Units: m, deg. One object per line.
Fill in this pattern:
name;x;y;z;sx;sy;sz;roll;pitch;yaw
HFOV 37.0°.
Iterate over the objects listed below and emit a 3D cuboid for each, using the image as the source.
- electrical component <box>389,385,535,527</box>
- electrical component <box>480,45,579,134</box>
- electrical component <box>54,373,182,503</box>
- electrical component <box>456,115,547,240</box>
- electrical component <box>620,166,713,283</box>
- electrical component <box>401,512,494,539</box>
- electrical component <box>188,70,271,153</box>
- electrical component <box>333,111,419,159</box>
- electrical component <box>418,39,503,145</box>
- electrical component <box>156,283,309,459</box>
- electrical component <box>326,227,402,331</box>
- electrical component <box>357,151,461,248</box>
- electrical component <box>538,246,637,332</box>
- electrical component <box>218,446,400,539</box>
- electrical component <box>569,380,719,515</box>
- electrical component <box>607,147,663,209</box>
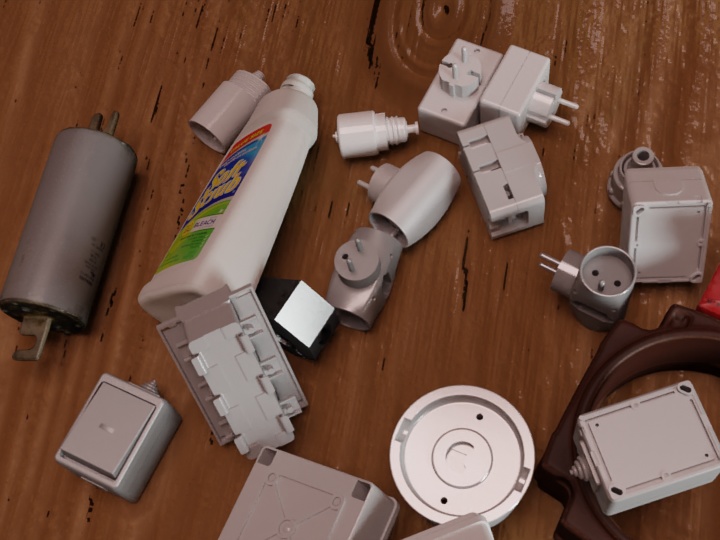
electrical component;0.079;0.149;0.824;0.108;0.060;0.108;-3;65;6
electrical component;0.155;-0.150;0.955;0.077;0.047;0.065;24;71;17
electrical component;-0.192;0.128;0.867;0.062;0.061;0.096;22;71;16
electrical component;0.125;-0.081;0.926;0.056;0.050;0.089;-19;65;0
electrical component;0.246;-0.033;0.874;0.062;0.096;0.061;-2;38;7
electrical component;0.055;0.239;0.756;0.109;0.108;0.056;-21;35;-2
electrical component;-0.116;-0.152;0.992;0.043;0.043;0.081;32;73;19
electrical component;0.013;-0.123;0.965;0.078;0.040;0.040;-6;66;5
electrical component;0.090;-0.168;0.956;0.047;0.075;0.083;23;71;16
electrical component;-0.095;0.082;0.835;0.079;0.121;0.063;-25;29;-4
electrical component;0.000;0.000;0.890;0.043;0.079;0.077;17;69;16
electrical component;0.034;-0.068;0.936;0.079;0.043;0.077;29;67;30
electrical component;0.180;0.008;0.865;0.079;0.077;0.043;27;72;18
electrical component;-0.043;0.201;0.802;0.109;0.056;0.108;12;67;33
electrical component;0.187;0.124;0.728;0.096;0.061;0.061;-18;65;-1
electrical component;0.235;-0.081;0.906;0.048;0.062;0.048;-3;66;6
